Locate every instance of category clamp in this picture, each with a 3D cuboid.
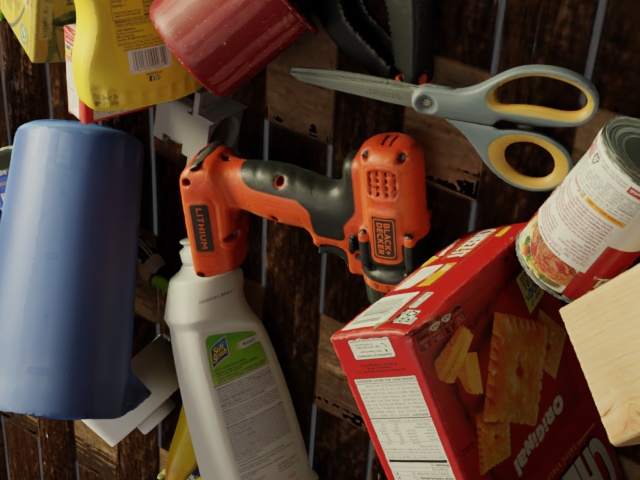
[{"bbox_3d":[0.012,-0.190,0.708,0.165,0.036,0.210,-3,116,49],"label":"clamp"}]

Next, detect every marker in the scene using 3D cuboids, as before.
[{"bbox_3d":[-0.167,0.004,0.976,0.121,0.020,0.020,48,134,7],"label":"marker"}]

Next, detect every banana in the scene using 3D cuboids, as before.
[{"bbox_3d":[-0.115,0.120,0.957,0.037,0.069,0.198,-161,65,-65],"label":"banana"}]

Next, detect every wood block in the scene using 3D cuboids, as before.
[{"bbox_3d":[0.248,0.034,0.586,0.206,0.090,0.091,-40,59,44],"label":"wood block"}]

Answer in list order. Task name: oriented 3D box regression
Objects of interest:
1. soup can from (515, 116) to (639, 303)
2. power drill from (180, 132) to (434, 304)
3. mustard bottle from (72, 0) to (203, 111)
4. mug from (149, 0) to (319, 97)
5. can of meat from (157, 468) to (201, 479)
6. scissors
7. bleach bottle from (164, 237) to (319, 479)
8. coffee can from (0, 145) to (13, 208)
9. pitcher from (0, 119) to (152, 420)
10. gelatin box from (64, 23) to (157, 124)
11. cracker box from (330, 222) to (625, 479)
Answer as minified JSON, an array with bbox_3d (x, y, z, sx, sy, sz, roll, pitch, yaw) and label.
[{"bbox_3d":[0.174,-0.017,0.653,0.068,0.068,0.102,42,133,13],"label":"soup can"},{"bbox_3d":[-0.005,0.001,0.798,0.188,0.057,0.184,7,121,21],"label":"power drill"},{"bbox_3d":[-0.136,-0.193,0.755,0.058,0.096,0.192,38,138,53],"label":"mustard bottle"},{"bbox_3d":[-0.057,-0.151,0.735,0.081,0.117,0.093,-38,79,11],"label":"mug"},{"bbox_3d":[-0.095,0.235,1.021,0.084,0.057,0.102,53,135,-1],"label":"can of meat"},{"bbox_3d":[0.081,-0.075,0.701,0.202,0.016,0.096,1,123,24],"label":"scissors"},{"bbox_3d":[-0.073,0.115,0.920,0.068,0.102,0.251,4,110,49],"label":"bleach bottle"},{"bbox_3d":[-0.273,-0.011,0.995,0.103,0.102,0.140,4,115,38],"label":"coffee can"},{"bbox_3d":[-0.224,0.026,0.891,0.145,0.149,0.243,2,84,31],"label":"pitcher"},{"bbox_3d":[-0.154,-0.138,0.837,0.030,0.089,0.073,36,133,38],"label":"gelatin box"},{"bbox_3d":[0.115,0.118,0.710,0.072,0.163,0.213,-11,106,44],"label":"cracker box"}]
